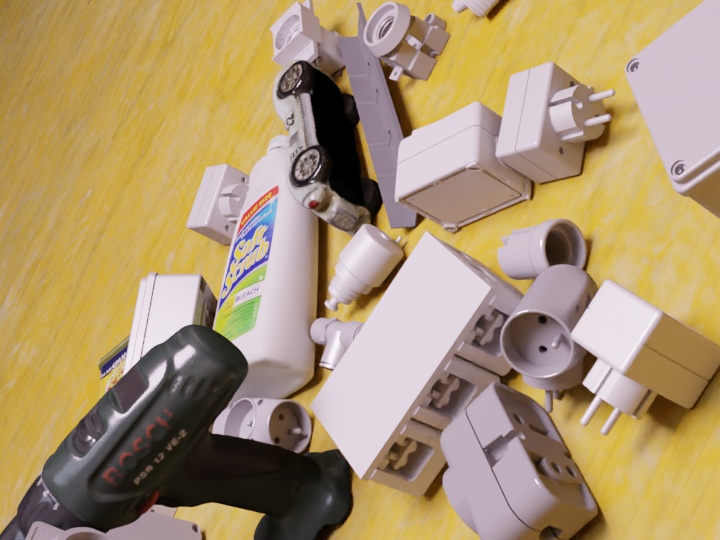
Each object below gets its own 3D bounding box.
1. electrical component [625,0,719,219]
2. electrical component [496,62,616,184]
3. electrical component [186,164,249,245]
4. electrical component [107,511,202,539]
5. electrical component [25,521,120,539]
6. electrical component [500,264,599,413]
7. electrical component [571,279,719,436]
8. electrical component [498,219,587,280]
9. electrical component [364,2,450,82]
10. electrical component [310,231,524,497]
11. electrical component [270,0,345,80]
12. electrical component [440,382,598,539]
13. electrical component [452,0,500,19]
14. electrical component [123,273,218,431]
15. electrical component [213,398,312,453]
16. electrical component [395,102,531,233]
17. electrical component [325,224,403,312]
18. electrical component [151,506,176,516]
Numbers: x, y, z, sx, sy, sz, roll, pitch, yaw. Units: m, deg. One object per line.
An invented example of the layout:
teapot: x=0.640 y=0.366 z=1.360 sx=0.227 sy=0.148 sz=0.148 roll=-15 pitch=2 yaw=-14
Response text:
electrical component: x=0.221 y=-0.103 z=0.614 sx=0.109 sy=0.056 sz=0.108 roll=-39 pitch=42 yaw=31
electrical component: x=0.139 y=-0.103 z=0.726 sx=0.077 sy=0.047 sz=0.065 roll=-10 pitch=60 yaw=49
electrical component: x=-0.120 y=-0.064 z=1.034 sx=0.077 sy=0.047 sz=0.065 roll=-1 pitch=67 yaw=52
electrical component: x=-0.186 y=0.238 z=0.868 sx=0.057 sy=0.113 sz=0.078 roll=-43 pitch=39 yaw=31
electrical component: x=-0.132 y=0.232 z=0.659 sx=0.060 sy=0.186 sz=0.105 roll=-62 pitch=10 yaw=15
electrical component: x=0.116 y=0.046 z=0.648 sx=0.043 sy=0.077 sz=0.079 roll=4 pitch=112 yaw=22
electrical component: x=0.149 y=0.057 z=0.594 sx=0.076 sy=0.066 sz=0.047 roll=-59 pitch=35 yaw=7
electrical component: x=0.118 y=-0.012 z=0.703 sx=0.046 sy=0.040 sz=0.040 roll=-7 pitch=63 yaw=56
electrical component: x=0.037 y=-0.195 z=0.910 sx=0.048 sy=0.055 sz=0.066 roll=29 pitch=92 yaw=55
electrical component: x=0.045 y=0.065 z=0.726 sx=0.150 sy=0.062 sz=0.089 roll=-57 pitch=35 yaw=9
electrical component: x=-0.048 y=-0.213 z=1.023 sx=0.042 sy=0.064 sz=0.081 roll=-37 pitch=42 yaw=34
electrical component: x=0.089 y=0.123 z=0.639 sx=0.059 sy=0.054 sz=0.095 roll=-48 pitch=38 yaw=21
electrical component: x=0.104 y=-0.239 z=0.863 sx=0.081 sy=0.043 sz=0.043 roll=-46 pitch=38 yaw=23
electrical component: x=-0.155 y=0.073 z=0.933 sx=0.056 sy=0.108 sz=0.108 roll=-1 pitch=61 yaw=10
electrical component: x=-0.082 y=0.145 z=0.854 sx=0.077 sy=0.044 sz=0.079 roll=-15 pitch=57 yaw=47
electrical component: x=0.071 y=-0.074 z=0.783 sx=0.096 sy=0.062 sz=0.061 roll=-23 pitch=51 yaw=43
electrical component: x=0.000 y=0.000 z=0.845 sx=0.078 sy=0.040 sz=0.040 roll=-52 pitch=37 yaw=17
electrical component: x=-0.213 y=0.233 z=0.955 sx=0.050 sy=0.056 sz=0.089 roll=22 pitch=86 yaw=55
